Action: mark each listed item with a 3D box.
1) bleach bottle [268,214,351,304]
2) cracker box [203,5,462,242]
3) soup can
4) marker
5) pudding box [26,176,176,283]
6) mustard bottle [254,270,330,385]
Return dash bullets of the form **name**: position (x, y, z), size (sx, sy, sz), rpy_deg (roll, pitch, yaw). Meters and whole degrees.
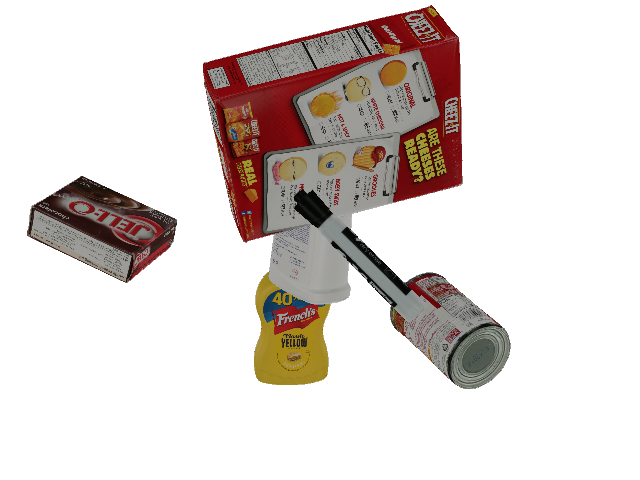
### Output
- **bleach bottle**: position (-0.001, -0.062, 1.200), size (0.067, 0.251, 0.103), rpy_deg (-8, 23, -40)
- **cracker box**: position (0.014, -0.102, 0.948), size (0.213, 0.164, 0.072), rpy_deg (-16, 44, -8)
- **soup can**: position (0.119, 0.082, 0.981), size (0.068, 0.068, 0.102), rpy_deg (0, 25, -30)
- **marker**: position (0.026, 0.009, 0.756), size (0.020, 0.121, 0.020), rpy_deg (-45, -2, -2)
- **pudding box**: position (-0.207, -0.012, 1.017), size (0.113, 0.039, 0.090), rpy_deg (22, 27, 10)
- **mustard bottle**: position (-0.035, 0.089, 1.368), size (0.096, 0.192, 0.058), rpy_deg (0, 20, -7)
